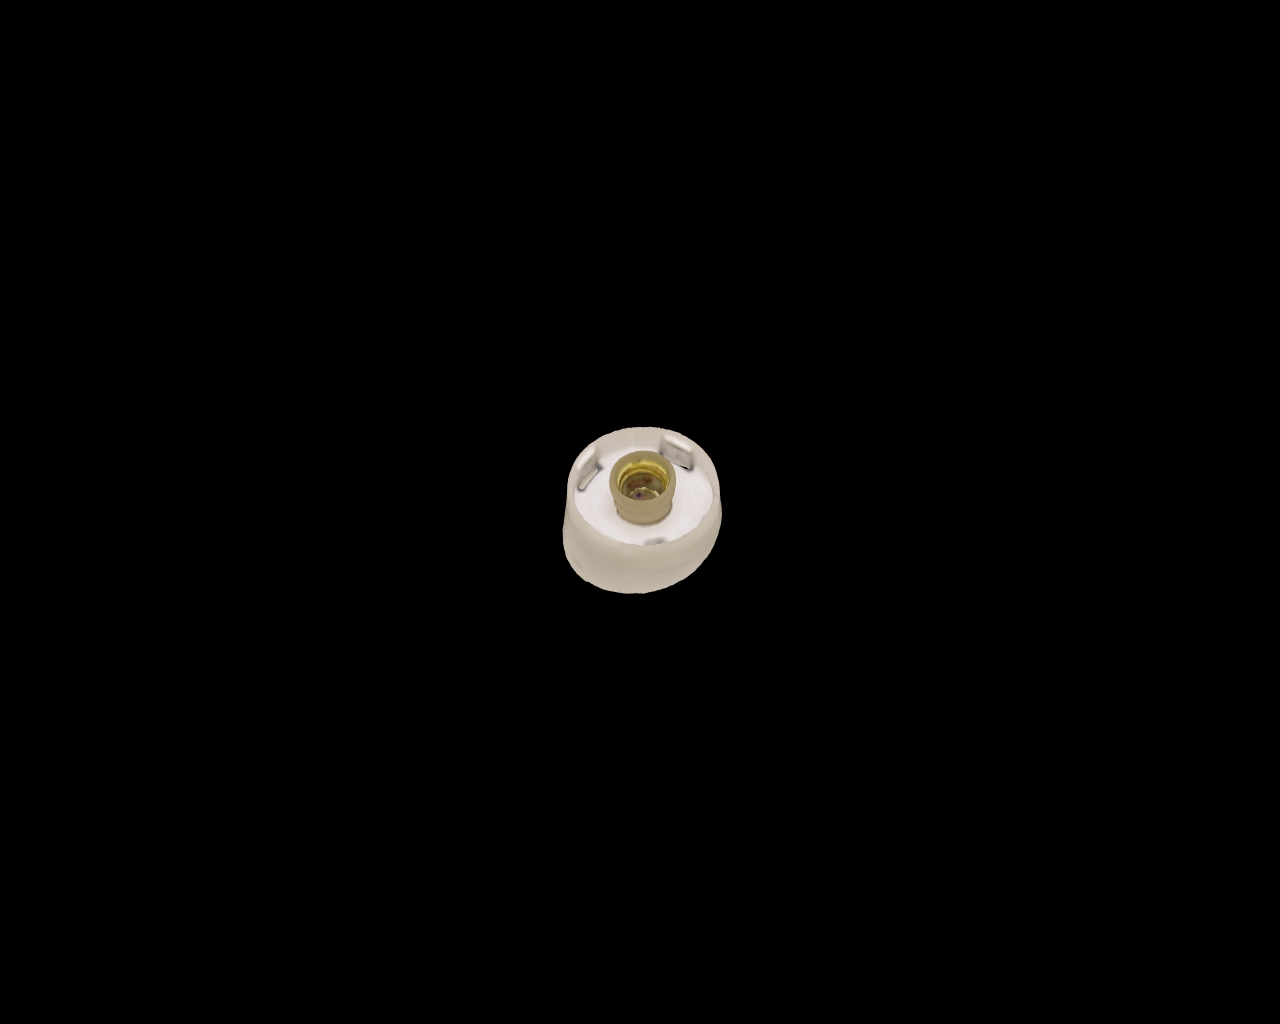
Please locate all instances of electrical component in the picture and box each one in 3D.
[{"bbox_3d":[0.001,-0.003,0.650,0.099,0.099,0.064,0,-36,0],"label":"electrical component"}]
